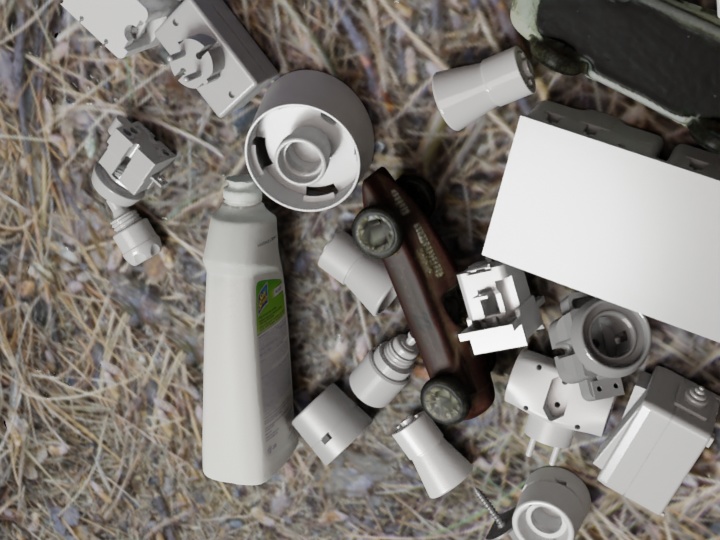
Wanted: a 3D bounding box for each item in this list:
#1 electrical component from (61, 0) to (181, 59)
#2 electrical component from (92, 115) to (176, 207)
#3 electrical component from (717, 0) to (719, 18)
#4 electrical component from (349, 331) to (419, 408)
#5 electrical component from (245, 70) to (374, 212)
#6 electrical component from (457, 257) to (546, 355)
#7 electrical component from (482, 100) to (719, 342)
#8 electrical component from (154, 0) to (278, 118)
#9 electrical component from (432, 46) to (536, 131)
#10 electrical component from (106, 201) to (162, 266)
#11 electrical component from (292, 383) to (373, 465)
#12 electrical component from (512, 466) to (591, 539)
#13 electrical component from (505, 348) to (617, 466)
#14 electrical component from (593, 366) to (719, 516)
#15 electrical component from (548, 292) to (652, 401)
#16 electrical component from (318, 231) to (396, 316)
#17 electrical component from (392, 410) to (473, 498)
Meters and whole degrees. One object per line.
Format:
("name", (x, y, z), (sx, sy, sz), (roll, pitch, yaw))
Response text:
("electrical component", (-0.190, -0.215, 0.833), (0.089, 0.056, 0.050), (43, 123, 2))
("electrical component", (-0.193, -0.087, 0.899), (0.066, 0.048, 0.055), (43, 116, 3))
("electrical component", (0.214, -0.190, 0.637), (0.043, 0.077, 0.079), (0, 113, 26))
("electrical component", (0.024, 0.077, 0.871), (0.040, 0.040, 0.078), (41, 123, 4))
("electrical component", (-0.039, -0.097, 0.824), (0.099, 0.064, 0.099), (7, 123, 10))
("electrical component", (0.102, 0.023, 0.787), (0.042, 0.081, 0.063), (-12, 98, 27))
("electrical component", (0.191, -0.035, 0.728), (0.186, 0.060, 0.105), (21, 120, 16))
("electrical component", (-0.118, -0.159, 0.811), (0.047, 0.076, 0.083), (-36, 94, 33))
("electrical component", (0.089, -0.129, 0.748), (0.065, 0.044, 0.044), (-19, 103, 26))
("electrical component", (-0.199, -0.036, 0.931), (0.035, 0.035, 0.061), (-26, 97, 32))
("electrical component", (-0.025, 0.129, 0.911), (0.047, 0.055, 0.055), (46, 123, 5))
("electrical component", (0.152, 0.193, 0.858), (0.055, 0.047, 0.055), (10, 116, 22))
("electrical component", (0.148, 0.109, 0.817), (0.077, 0.043, 0.079), (19, 102, 17))
("electrical component", (0.218, 0.117, 0.783), (0.061, 0.062, 0.096), (28, 121, 12))
("electrical component", (0.171, 0.050, 0.761), (0.058, 0.057, 0.078), (-9, 78, -11))
("electrical component", (0.000, 0.000, 0.848), (0.065, 0.044, 0.044), (37, 123, 12))
("electrical component", (0.057, 0.149, 0.888), (0.044, 0.044, 0.065), (-37, 89, 33))
